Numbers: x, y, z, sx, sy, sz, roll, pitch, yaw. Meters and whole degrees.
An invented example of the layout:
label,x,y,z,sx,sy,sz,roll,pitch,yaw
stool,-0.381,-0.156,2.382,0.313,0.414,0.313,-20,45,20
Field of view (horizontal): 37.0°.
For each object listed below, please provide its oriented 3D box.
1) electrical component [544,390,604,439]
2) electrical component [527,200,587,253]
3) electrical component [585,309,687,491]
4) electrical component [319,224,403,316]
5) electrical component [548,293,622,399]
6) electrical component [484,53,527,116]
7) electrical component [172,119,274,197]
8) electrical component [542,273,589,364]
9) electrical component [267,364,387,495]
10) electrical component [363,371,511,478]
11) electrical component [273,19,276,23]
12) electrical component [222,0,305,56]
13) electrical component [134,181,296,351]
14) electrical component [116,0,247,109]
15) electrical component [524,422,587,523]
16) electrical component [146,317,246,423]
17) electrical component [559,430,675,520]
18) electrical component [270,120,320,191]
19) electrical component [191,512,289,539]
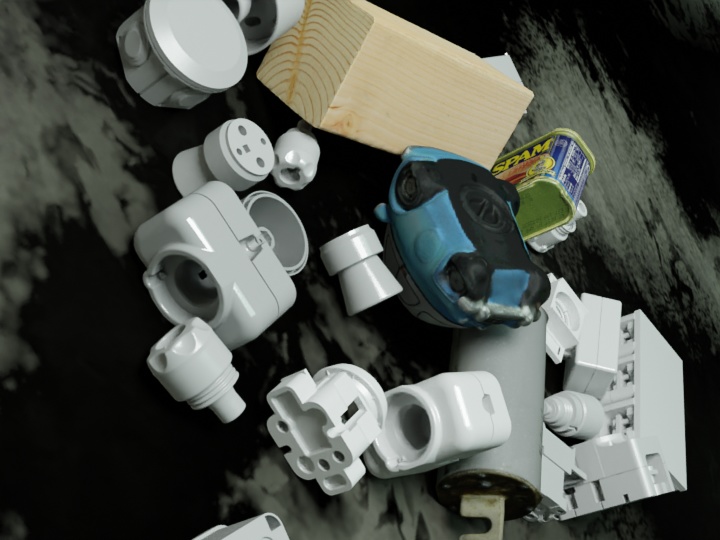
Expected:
label,x,y,z,sx,sy,sz,roll,pitch,yaw
electrical component,0.181,0.125,0.941,0.078,0.040,0.040,17,56,-45
electrical component,0.189,-0.048,1.040,0.048,0.062,0.048,29,48,-38
electrical component,0.257,0.127,1.013,0.089,0.062,0.150,45,40,-30
electrical component,0.000,0.000,0.790,0.045,0.045,0.055,-24,87,-54
electrical component,0.195,0.065,0.987,0.076,0.047,0.083,13,50,3
electrical component,0.109,-0.160,1.010,0.096,0.062,0.061,-22,87,-54
electrical component,-0.090,-0.070,0.712,0.045,0.055,0.045,29,48,-38
electrical component,0.159,0.046,0.944,0.042,0.064,0.081,51,38,-17
electrical component,-0.018,0.096,0.698,0.078,0.058,0.057,59,39,-6
electrical component,0.046,0.107,0.738,0.059,0.095,0.053,4,65,-50
electrical component,-0.060,-0.256,0.865,0.109,0.056,0.108,-10,77,-53
electrical component,-0.088,-0.204,0.768,0.099,0.099,0.064,50,44,-18
electrical component,-0.092,0.001,0.667,0.095,0.054,0.059,58,36,-8
electrical component,-0.120,-0.150,0.725,0.080,0.051,0.080,24,54,-39
electrical component,0.142,0.165,0.868,0.081,0.042,0.063,39,46,-29
electrical component,-0.093,0.063,0.637,0.062,0.043,0.043,53,37,-17
electrical component,0.207,0.171,0.904,0.050,0.089,0.055,6,64,-50
electrical component,-0.046,-0.089,0.797,0.035,0.035,0.061,42,38,-27
electrical component,-0.066,0.198,0.575,0.078,0.057,0.113,-19,84,-54
